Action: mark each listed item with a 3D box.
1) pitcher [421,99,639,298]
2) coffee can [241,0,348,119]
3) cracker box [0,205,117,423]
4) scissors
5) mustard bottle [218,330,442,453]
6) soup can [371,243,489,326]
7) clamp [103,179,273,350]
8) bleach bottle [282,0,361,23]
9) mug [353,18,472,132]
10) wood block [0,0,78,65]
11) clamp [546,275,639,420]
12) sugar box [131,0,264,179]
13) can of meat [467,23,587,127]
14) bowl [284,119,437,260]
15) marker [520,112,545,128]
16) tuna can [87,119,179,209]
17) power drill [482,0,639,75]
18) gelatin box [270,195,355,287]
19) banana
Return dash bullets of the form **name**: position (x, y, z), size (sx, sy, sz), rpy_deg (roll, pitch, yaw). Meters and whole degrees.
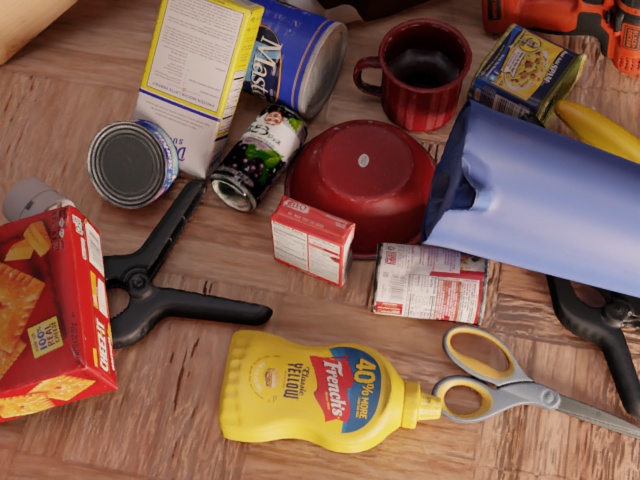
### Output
- **pitcher**: position (0.220, -0.030, 0.957), size (0.243, 0.145, 0.149), rpy_deg (18, 60, -2)
- **coffee can**: position (-0.055, -0.197, 1.096), size (0.140, 0.103, 0.102), rpy_deg (23, 64, 13)
- **cracker box**: position (-0.296, 0.077, 0.943), size (0.214, 0.072, 0.164), rpy_deg (-16, 62, 7)
- **scissors**: position (0.187, 0.154, 0.954), size (0.202, 0.016, 0.096), rpy_deg (35, 78, 9)
- **mustard bottle**: position (0.011, 0.137, 0.941), size (0.191, 0.058, 0.096), rpy_deg (7, 61, 3)
- **soup can**: position (0.101, 0.041, 0.986), size (0.102, 0.068, 0.068), rpy_deg (6, 62, 4)
- **clamp**: position (-0.158, 0.051, 1.000), size (0.209, 0.036, 0.165), rpy_deg (-31, 67, -13)
- **bleach bottle**: position (0.072, -0.301, 1.175), size (0.250, 0.068, 0.102), rpy_deg (-16, 64, -11)
- **mug**: position (0.092, -0.164, 1.089), size (0.117, 0.081, 0.093), rpy_deg (1, 62, 1)
- **wood block**: position (-0.299, -0.292, 1.108), size (0.206, 0.090, 0.090), rpy_deg (-36, 63, 14)
- **clamp**: position (0.269, 0.081, 0.981), size (0.172, 0.039, 0.120), rpy_deg (35, 61, 21)
- **sugar box**: position (-0.124, -0.158, 1.049), size (0.093, 0.176, 0.048), rpy_deg (23, 22, 11)
- **can of meat**: position (0.212, -0.166, 1.104), size (0.084, 0.057, 0.102), rpy_deg (31, 66, 17)
- **bowl**: position (0.044, -0.063, 1.050), size (0.162, 0.055, 0.162), rpy_deg (0, 61, 0)
- **marker**: position (0.241, -0.078, 1.053), size (0.020, 0.020, 0.121), rpy_deg (-43, 91, -20)
- **tuna can**: position (-0.182, -0.075, 1.045), size (0.086, 0.033, 0.086), rpy_deg (4, 102, 17)
- **power drill**: position (0.260, -0.253, 1.090), size (0.188, 0.184, 0.057), rpy_deg (17, 61, 20)
- **gelatin box**: position (-0.007, 0.001, 0.996), size (0.073, 0.089, 0.030), rpy_deg (22, 64, 12)
- **banana**: position (0.315, -0.074, 1.052), size (0.198, 0.069, 0.037), rpy_deg (47, 111, 24)
